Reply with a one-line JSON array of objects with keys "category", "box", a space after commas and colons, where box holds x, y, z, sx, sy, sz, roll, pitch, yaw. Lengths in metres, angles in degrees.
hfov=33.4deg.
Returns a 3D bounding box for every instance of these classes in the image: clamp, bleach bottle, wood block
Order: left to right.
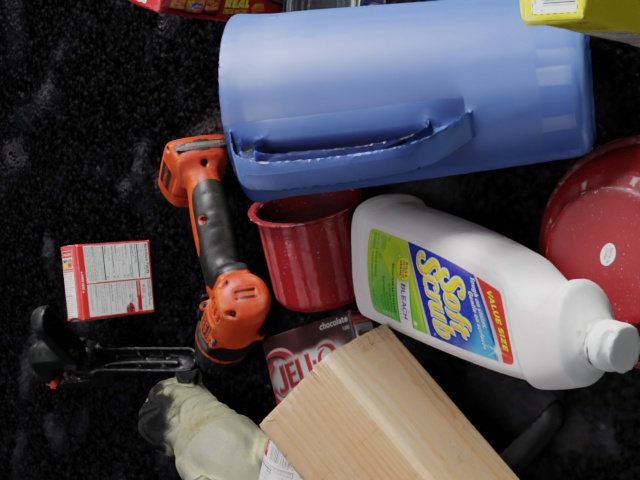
[{"category": "clamp", "box": [-0.223, 0.120, 1.063, 0.210, 0.164, 0.036, -37, 40, 59]}, {"category": "wood block", "box": [0.067, 0.173, 0.758, 0.206, 0.090, 0.091, 50, 122, 13]}, {"category": "clamp", "box": [0.110, 0.176, 0.811, 0.120, 0.039, 0.171, 26, 110, 36]}, {"category": "bleach bottle", "box": [0.115, 0.035, 0.730, 0.251, 0.068, 0.102, 18, 114, 57]}]

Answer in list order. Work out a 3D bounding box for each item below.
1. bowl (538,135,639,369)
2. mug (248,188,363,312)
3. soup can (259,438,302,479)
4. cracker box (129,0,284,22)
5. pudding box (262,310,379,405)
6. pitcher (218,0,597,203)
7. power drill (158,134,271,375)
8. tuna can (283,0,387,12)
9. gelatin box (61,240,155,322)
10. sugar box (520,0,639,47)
[{"category": "bowl", "box": [0.204, 0.010, 0.708, 0.162, 0.055, 0.162, 3, 95, 41]}, {"category": "mug", "box": [-0.006, 0.001, 0.868, 0.117, 0.093, 0.081, -113, 10, -67]}, {"category": "soup can", "box": [-0.017, 0.196, 0.845, 0.069, 0.068, 0.102, 19, 99, 39]}, {"category": "cracker box", "box": [-0.067, -0.284, 0.850, 0.072, 0.163, 0.214, 28, 111, 34]}, {"category": "pudding box", "box": [0.008, 0.113, 0.896, 0.114, 0.039, 0.090, -22, 79, 40]}, {"category": "pitcher", "box": [0.059, -0.094, 0.718, 0.243, 0.145, 0.149, -4, 75, 15]}, {"category": "power drill", "box": [-0.096, 0.016, 0.943, 0.185, 0.057, 0.188, 124, 132, -63]}, {"category": "tuna can", "box": [0.011, -0.191, 0.875, 0.086, 0.033, 0.086, 4, 95, 41]}, {"category": "gelatin box", "box": [-0.206, 0.039, 1.043, 0.030, 0.089, 0.073, -7, 88, 44]}, {"category": "sugar box", "box": [0.182, -0.167, 0.634, 0.048, 0.175, 0.093, 9, 99, 42]}]
